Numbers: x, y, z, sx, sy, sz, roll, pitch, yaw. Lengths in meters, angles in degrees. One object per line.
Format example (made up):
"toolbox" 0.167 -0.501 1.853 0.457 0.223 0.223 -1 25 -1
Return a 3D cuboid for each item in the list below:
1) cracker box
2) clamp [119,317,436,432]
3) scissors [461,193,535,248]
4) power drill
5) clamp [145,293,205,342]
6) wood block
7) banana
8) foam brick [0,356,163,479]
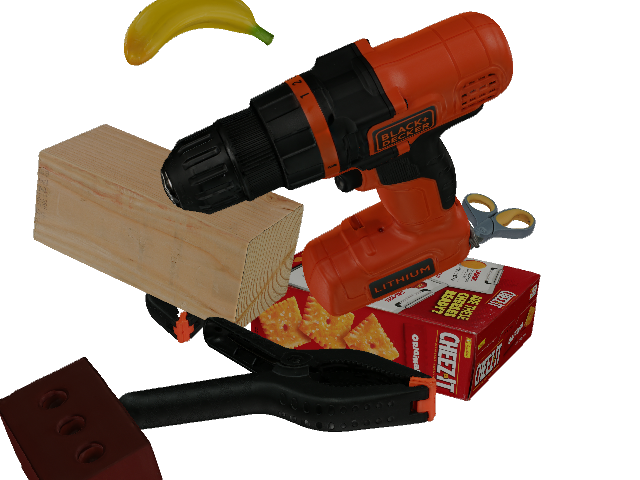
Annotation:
"cracker box" 0.068 0.062 0.965 0.214 0.072 0.163 13 23 27
"clamp" -0.021 0.097 0.764 0.210 0.036 0.164 2 19 10
"scissors" 0.167 -0.017 1.197 0.201 0.016 0.096 -13 39 -45
"power drill" 0.016 -0.028 0.585 0.184 0.057 0.187 -22 -28 -5
"clamp" -0.138 0.042 1.150 0.120 0.039 0.171 -14 40 -7
"wood block" -0.130 -0.014 0.898 0.206 0.090 0.090 23 30 20
"banana" -0.124 -0.208 1.019 0.070 0.037 0.197 45 38 19
"foam brick" -0.118 0.108 0.531 0.052 0.051 0.078 -27 42 -24
